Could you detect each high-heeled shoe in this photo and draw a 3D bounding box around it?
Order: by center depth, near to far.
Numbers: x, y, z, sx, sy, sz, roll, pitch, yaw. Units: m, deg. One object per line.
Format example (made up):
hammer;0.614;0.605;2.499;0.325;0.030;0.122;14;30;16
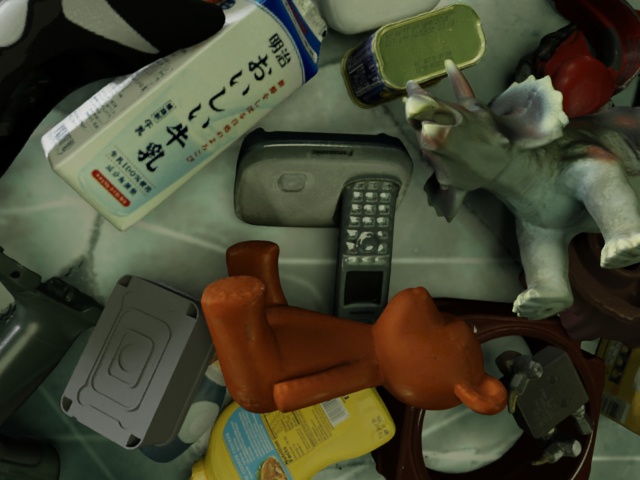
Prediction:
high-heeled shoe;-0.173;-0.074;0.344;0.249;0.086;0.145;-12;100;-12

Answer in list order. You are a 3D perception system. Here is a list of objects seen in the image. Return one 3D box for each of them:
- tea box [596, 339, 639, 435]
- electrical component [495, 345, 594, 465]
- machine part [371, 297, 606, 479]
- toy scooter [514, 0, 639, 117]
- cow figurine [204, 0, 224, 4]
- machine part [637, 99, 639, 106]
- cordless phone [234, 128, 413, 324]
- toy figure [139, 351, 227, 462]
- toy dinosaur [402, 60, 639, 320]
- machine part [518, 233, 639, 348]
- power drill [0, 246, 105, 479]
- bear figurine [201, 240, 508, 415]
tea box;0.347;0.112;0.545;0.068;0.098;0.169;22;92;-13
electrical component;0.188;0.135;0.449;0.078;0.045;0.102;-24;100;-8
machine part;0.159;0.162;0.512;0.201;0.087;0.200;7;94;-12
toy scooter;0.248;-0.178;0.507;0.184;0.075;0.135;-44;103;-9
cow figurine;-0.122;-0.259;0.383;0.127;0.085;0.195;-34;93;-29
machine part;0.356;-0.116;0.557;0.084;0.039;0.138;2;97;-5
cordless phone;-0.002;-0.001;0.464;0.147;0.089;0.184;0;102;-13
toy figure;-0.096;0.117;0.464;0.058;0.064;0.154;38;89;16
toy dinosaur;0.246;-0.052;0.423;0.405;0.131;0.192;-3;58;-11
machine part;0.266;0.014;0.500;0.179;0.056;0.179;9;58;-14
power drill;-0.258;0.104;0.371;0.231;0.086;0.207;45;65;-49
bear figurine;0.028;0.067;0.394;0.196;0.120;0.131;-6;109;7
